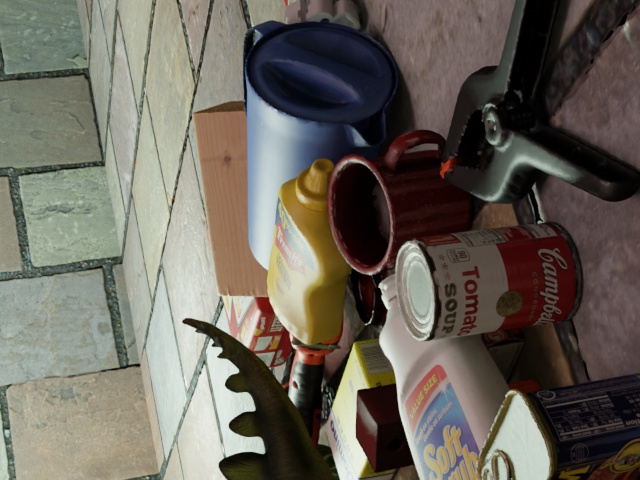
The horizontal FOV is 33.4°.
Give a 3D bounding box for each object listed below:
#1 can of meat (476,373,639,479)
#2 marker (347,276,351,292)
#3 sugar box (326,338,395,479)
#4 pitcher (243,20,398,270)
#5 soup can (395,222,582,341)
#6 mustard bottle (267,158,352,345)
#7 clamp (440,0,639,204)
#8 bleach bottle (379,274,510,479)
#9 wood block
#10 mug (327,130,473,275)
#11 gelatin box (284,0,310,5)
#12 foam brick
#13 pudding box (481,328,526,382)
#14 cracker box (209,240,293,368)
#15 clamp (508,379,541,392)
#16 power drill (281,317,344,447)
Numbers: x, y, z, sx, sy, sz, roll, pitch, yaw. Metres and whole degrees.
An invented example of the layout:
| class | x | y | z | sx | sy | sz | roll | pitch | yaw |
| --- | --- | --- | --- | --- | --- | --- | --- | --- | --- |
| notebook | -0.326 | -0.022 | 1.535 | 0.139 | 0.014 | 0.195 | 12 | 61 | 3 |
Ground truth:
| class | x | y | z | sx | sy | sz | roll | pitch | yaw |
| --- | --- | --- | --- | --- | --- | --- | --- | --- | --- |
| can of meat | 0.149 | 0.127 | 0.631 | 0.102 | 0.083 | 0.057 | 101 | 155 | -45 |
| marker | 0.024 | 0.022 | 1.107 | 0.121 | 0.020 | 0.020 | -120 | 29 | -52 |
| sugar box | 0.048 | 0.180 | 1.046 | 0.176 | 0.048 | 0.093 | 107 | 152 | -50 |
| pitcher | -0.015 | -0.080 | 1.008 | 0.243 | 0.145 | 0.149 | 99 | -179 | -49 |
| soup can | 0.108 | 0.027 | 0.694 | 0.069 | 0.102 | 0.068 | 173 | 90 | -73 |
| mustard bottle | -0.006 | 0.001 | 0.921 | 0.192 | 0.058 | 0.096 | 100 | 150 | -50 |
| clamp | 0.132 | -0.071 | 0.692 | 0.210 | 0.036 | 0.164 | 123 | 135 | -64 |
| bleach bottle | 0.099 | 0.140 | 0.730 | 0.103 | 0.067 | 0.251 | -46 | 62 | 47 |
| wood block | -0.070 | -0.048 | 1.186 | 0.090 | 0.091 | 0.206 | -32 | -61 | -60 |
| mug | 0.066 | -0.035 | 0.822 | 0.093 | 0.081 | 0.117 | 51 | 141 | 40 |
| gelatin box | -0.021 | -0.284 | 1.111 | 0.089 | 0.030 | 0.073 | 105 | 153 | -50 |
| foam brick | 0.074 | 0.154 | 0.899 | 0.051 | 0.078 | 0.053 | -126 | 32 | -56 |
| pudding box | 0.109 | 0.080 | 0.817 | 0.114 | 0.039 | 0.090 | 100 | 156 | -44 |
| cracker box | -0.082 | 0.037 | 1.369 | 0.164 | 0.072 | 0.214 | 110 | 150 | -54 |
| clamp | 0.135 | 0.180 | 0.779 | 0.120 | 0.039 | 0.172 | 50 | 143 | 37 |
| power drill | -0.014 | 0.135 | 1.173 | 0.184 | 0.057 | 0.188 | -90 | 7 | -57 |
